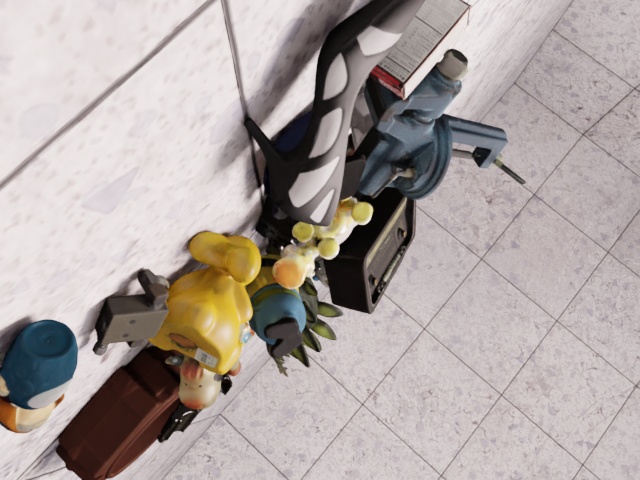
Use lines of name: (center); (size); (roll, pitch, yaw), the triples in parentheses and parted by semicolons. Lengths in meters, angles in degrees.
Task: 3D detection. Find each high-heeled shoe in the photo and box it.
high-heeled shoe: (0.040, -0.125, 0.530); (0.249, 0.145, 0.086); (-39, -153, 8)

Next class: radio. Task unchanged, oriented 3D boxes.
radio: (0.091, 0.005, 0.886); (0.229, 0.073, 0.130); (-51, 144, -41)

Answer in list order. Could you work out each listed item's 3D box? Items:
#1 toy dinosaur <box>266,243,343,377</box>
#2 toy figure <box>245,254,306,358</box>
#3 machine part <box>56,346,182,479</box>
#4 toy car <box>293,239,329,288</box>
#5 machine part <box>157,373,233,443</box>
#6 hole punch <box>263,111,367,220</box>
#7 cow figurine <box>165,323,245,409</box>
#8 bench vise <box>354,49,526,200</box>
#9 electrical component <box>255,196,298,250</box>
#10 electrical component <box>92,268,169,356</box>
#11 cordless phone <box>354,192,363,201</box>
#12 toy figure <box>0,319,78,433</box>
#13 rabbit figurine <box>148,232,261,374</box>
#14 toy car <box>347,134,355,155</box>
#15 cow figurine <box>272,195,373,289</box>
toy dinosaur: (-0.068, 0.146, 1.019); (0.105, 0.199, 0.471); (-41, 167, -28)
toy figure: (-0.063, 0.088, 0.766); (0.180, 0.089, 0.082); (-125, -135, -57)
machine part: (-0.279, 0.261, 0.822); (0.201, 0.087, 0.201); (-49, 170, -2)
toy car: (0.021, 0.029, 0.947); (0.109, 0.103, 0.161); (-25, 156, 7)
machine part: (-0.187, 0.248, 0.822); (0.139, 0.039, 0.084); (-35, 158, -55)
hole punch: (-0.018, -0.094, 0.655); (0.116, 0.092, 0.142); (-19, 166, -14)
cow figurine: (-0.155, 0.149, 0.782); (0.127, 0.086, 0.195); (82, 15, -54)
bench vise: (0.152, -0.135, 0.677); (0.240, 0.129, 0.223); (6, 131, -27)
electrical component: (-0.025, -0.062, 0.794); (0.134, 0.058, 0.115); (-43, 172, -33)
electrical component: (-0.199, 0.078, 0.576); (0.078, 0.045, 0.102); (-5, 140, -36)
cordless phone: (0.022, -0.058, 0.965); (0.146, 0.089, 0.184); (-36, 161, 24)
toy figure: (-0.255, 0.129, 0.471); (0.064, 0.058, 0.154); (9, 134, -33)
rabbit figurine: (-0.132, 0.055, 0.676); (0.162, 0.122, 0.173); (105, 11, -50)
toy car: (0.093, -0.186, 0.817); (0.089, 0.053, 0.202); (21, 111, -45)
cow figurine: (-0.004, -0.003, 0.757); (0.167, 0.068, 0.098); (-46, -179, -5)
